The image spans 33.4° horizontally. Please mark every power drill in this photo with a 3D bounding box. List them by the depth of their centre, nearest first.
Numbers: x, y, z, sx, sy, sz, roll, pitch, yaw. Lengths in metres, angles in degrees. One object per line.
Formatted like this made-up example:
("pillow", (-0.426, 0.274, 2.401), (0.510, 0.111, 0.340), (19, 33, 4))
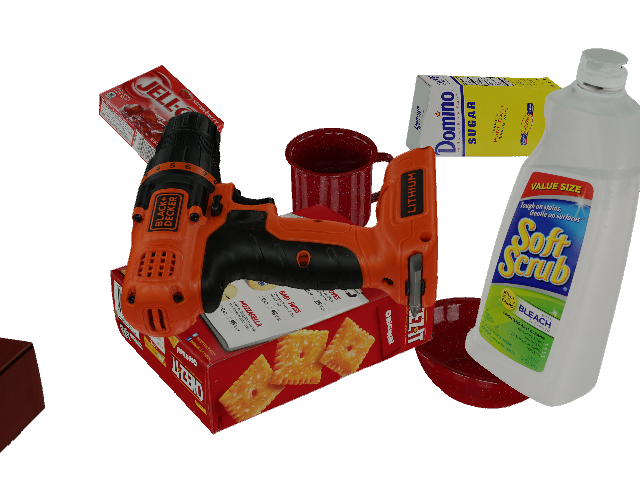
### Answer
("power drill", (-0.022, -0.018, 0.659), (0.187, 0.184, 0.057), (-2, -45, 5))

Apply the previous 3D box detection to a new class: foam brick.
("foam brick", (-0.223, 0.103, 0.685), (0.053, 0.051, 0.078), (6, 29, 22))

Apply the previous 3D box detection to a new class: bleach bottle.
("bleach bottle", (0.166, -0.012, 0.739), (0.067, 0.251, 0.103), (-19, 37, -33))

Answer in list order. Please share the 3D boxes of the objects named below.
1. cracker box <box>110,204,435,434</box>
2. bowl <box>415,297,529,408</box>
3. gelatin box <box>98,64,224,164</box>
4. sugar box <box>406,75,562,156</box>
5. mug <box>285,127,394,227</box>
("cracker box", (-0.038, 0.055, 0.868), (0.213, 0.072, 0.164), (-18, 34, -30))
("bowl", (0.162, 0.118, 1.059), (0.162, 0.055, 0.162), (5, 26, -3))
("gelatin box", (-0.143, -0.110, 0.955), (0.073, 0.089, 0.030), (-33, -22, -35))
("sugar box", (0.197, -0.149, 1.288), (0.176, 0.093, 0.048), (-4, 28, -20))
("mug", (0.023, -0.059, 1.092), (0.117, 0.081, 0.093), (-11, 37, -13))
